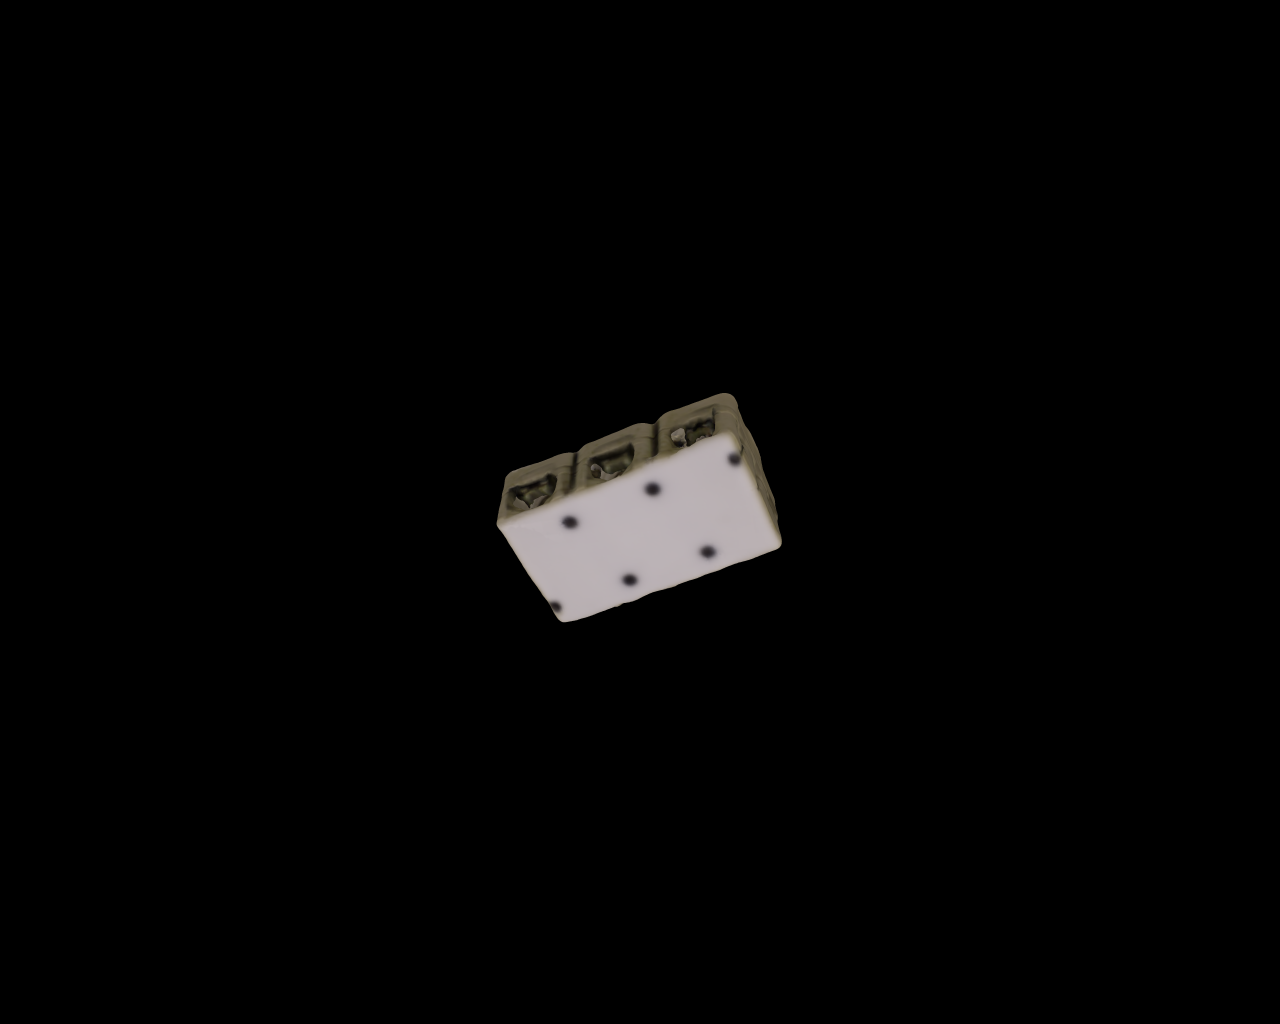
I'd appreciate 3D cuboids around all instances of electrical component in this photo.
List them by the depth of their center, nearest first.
[{"bbox_3d":[0.001,-0.003,0.650,0.150,0.089,0.062,-20,31,13],"label":"electrical component"}]
